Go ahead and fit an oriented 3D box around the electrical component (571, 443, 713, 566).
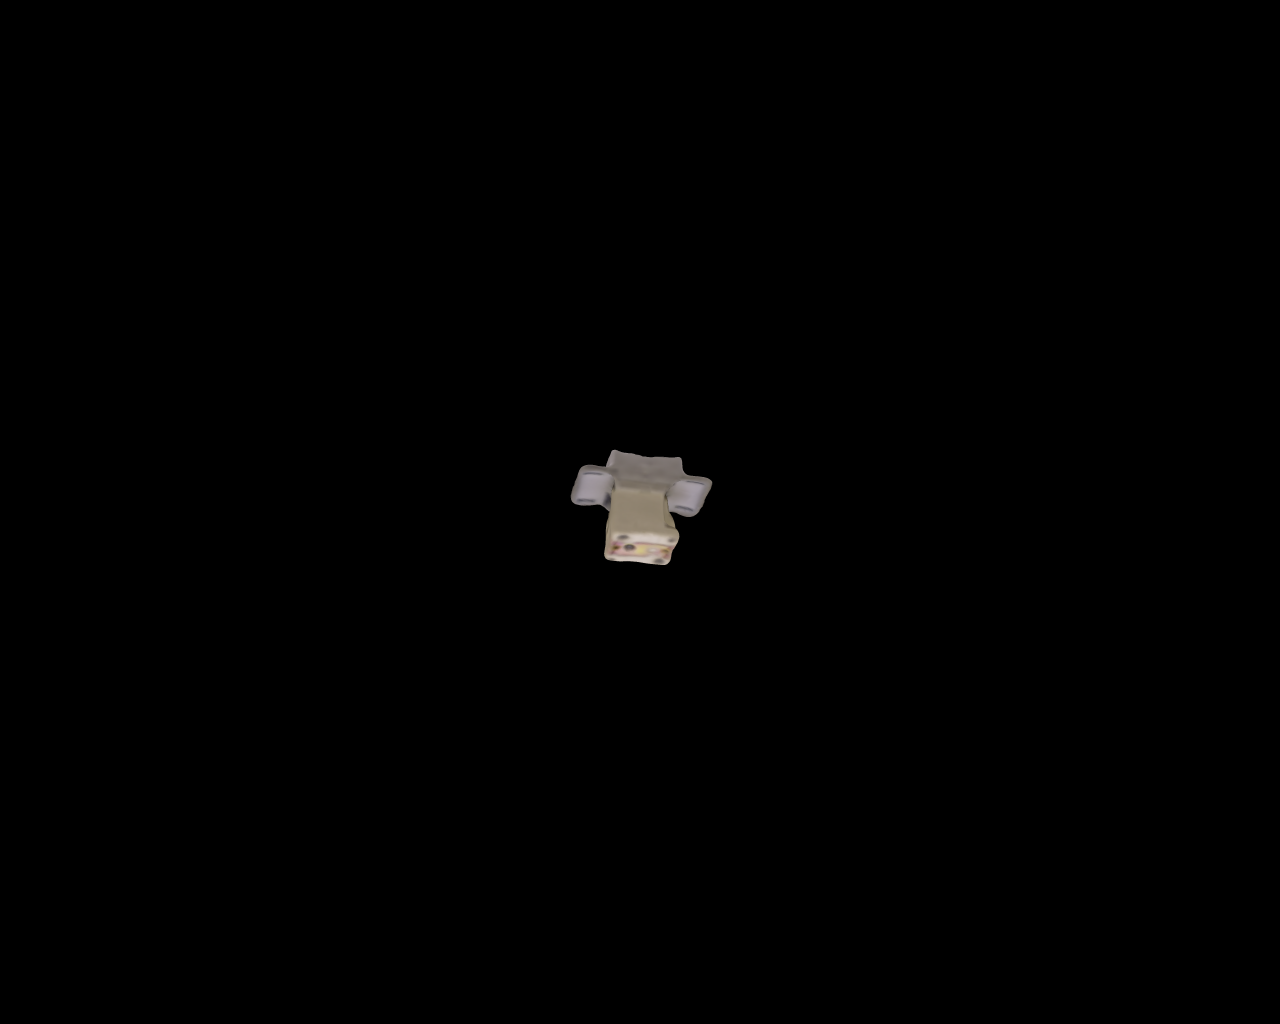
[{"bbox_3d":[0.001,-0.003,0.650,0.081,0.064,0.042,6,-32,-9],"label":"electrical component"}]
